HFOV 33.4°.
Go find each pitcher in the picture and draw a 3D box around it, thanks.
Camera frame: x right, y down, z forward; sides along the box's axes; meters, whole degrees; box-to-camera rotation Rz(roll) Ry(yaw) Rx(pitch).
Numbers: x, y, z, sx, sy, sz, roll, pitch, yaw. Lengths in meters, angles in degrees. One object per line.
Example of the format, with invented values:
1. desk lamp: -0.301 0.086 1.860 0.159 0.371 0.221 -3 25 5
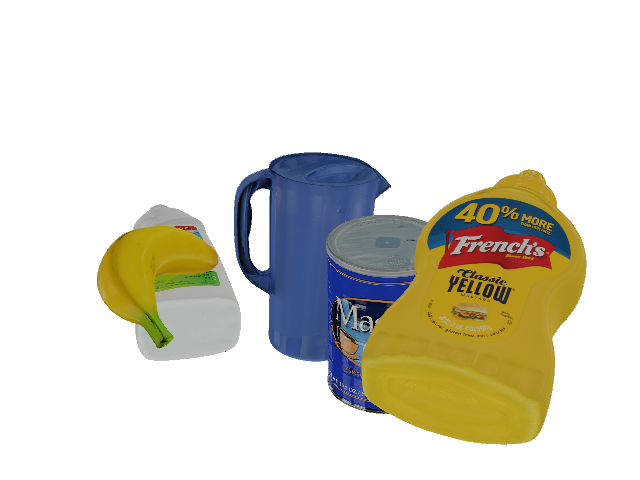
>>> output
1. pitcher: -0.014 0.020 1.308 0.149 0.243 0.144 16 23 27

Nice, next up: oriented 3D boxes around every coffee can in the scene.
1. coffee can: 0.056 0.062 0.920 0.103 0.140 0.103 -1 27 0

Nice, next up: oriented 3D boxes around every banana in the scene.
1. banana: -0.118 0.022 0.756 0.037 0.069 0.197 -36 9 14

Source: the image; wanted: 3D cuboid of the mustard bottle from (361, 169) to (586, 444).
1. mustard bottle: 0.097 0.023 0.599 0.096 0.058 0.191 11 43 19

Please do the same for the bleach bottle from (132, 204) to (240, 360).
1. bleach bottle: -0.154 0.028 1.095 0.102 0.068 0.251 -4 27 -17
